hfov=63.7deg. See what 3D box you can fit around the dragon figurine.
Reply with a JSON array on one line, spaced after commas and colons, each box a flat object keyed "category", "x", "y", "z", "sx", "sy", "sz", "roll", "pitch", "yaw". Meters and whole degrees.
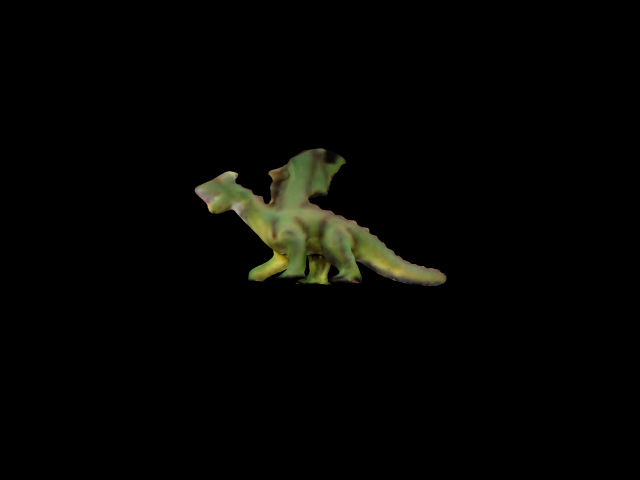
[{"category": "dragon figurine", "x": 0.003, "y": -0.043, "z": 0.850, "sx": 0.410, "sy": 0.246, "sz": 0.121, "roll": 2, "pitch": -15, "yaw": -9}]
